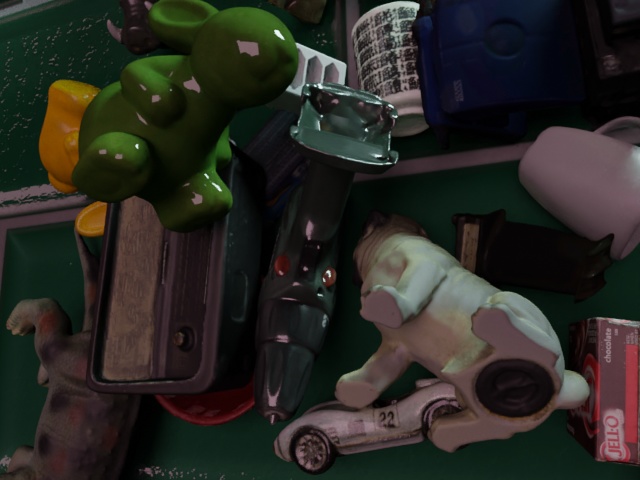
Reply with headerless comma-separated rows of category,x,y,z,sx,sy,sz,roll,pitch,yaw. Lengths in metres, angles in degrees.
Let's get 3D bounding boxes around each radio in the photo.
radio,-0.126,0.024,0.490,0.131,0.073,0.229,-1,80,20

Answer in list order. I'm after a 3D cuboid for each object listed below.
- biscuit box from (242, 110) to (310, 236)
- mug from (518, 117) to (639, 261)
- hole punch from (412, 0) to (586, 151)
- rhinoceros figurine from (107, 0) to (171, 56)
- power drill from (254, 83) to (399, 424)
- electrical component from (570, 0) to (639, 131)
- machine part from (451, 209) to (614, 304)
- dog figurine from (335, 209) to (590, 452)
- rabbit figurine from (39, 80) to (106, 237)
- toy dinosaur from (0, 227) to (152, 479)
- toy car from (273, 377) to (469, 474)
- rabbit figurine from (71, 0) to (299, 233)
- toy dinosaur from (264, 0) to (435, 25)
biscuit box,-0.044,-0.074,0.551,0.202,0.059,0.063,-46,69,7
mug,0.225,-0.055,0.433,0.107,0.080,0.109,37,93,30
hole punch,0.147,-0.149,0.447,0.116,0.092,0.142,1,80,-22
rhinoceros figurine,-0.196,-0.296,0.629,0.073,0.112,0.190,-12,67,17
power drill,-0.001,-0.001,0.423,0.086,0.207,0.232,10,42,1
electrical component,0.234,-0.163,0.420,0.058,0.134,0.115,-10,74,19
machine part,0.162,0.016,0.434,0.139,0.039,0.084,6,90,54
dog figurine,0.103,0.048,0.422,0.172,0.190,0.121,26,119,1
rabbit figurine,-0.219,-0.078,0.596,0.173,0.122,0.162,23,91,5
toy dinosaur,-0.235,0.177,0.551,0.192,0.131,0.404,4,76,10
toy car,0.056,0.153,0.458,0.202,0.073,0.056,-17,77,17
rabbit figurine,-0.084,-0.108,0.407,0.170,0.121,0.159,-32,48,24
toy dinosaur,0.000,-0.321,0.523,0.471,0.105,0.198,35,114,-1
